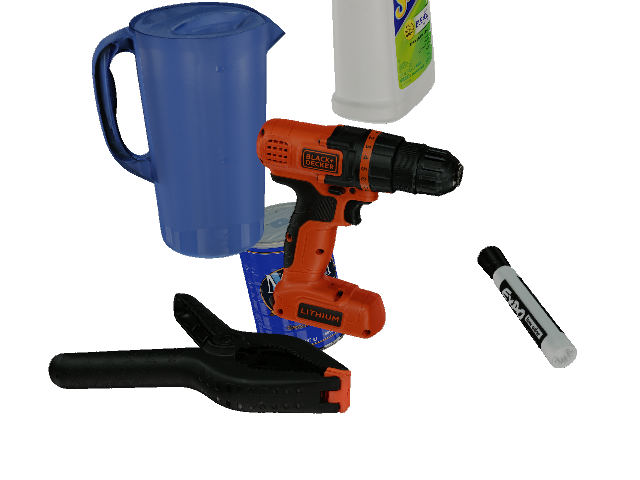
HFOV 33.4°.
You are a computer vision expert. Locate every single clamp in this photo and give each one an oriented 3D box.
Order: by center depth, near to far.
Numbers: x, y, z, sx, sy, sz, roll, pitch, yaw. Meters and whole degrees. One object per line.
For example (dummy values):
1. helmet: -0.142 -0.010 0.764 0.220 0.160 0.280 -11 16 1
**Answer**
1. clamp: -0.070 0.085 0.792 0.210 0.036 0.164 8 20 20

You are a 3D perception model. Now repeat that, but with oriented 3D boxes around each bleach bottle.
1. bleach bottle: 0.043 -0.226 0.837 0.068 0.251 0.102 12 37 28

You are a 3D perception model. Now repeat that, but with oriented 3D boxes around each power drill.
1. power drill: 0.029 -0.010 0.951 0.185 0.188 0.057 13 24 19

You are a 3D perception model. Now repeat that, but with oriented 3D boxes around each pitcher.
1. pitcher: -0.125 -0.108 1.067 0.149 0.243 0.144 13 29 26

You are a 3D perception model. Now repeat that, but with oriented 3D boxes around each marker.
1. marker: 0.137 0.041 0.725 0.020 0.020 0.121 0 33 -20

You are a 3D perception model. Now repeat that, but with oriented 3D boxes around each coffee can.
1. coffee can: -0.032 0.042 1.175 0.103 0.140 0.103 -9 24 4
